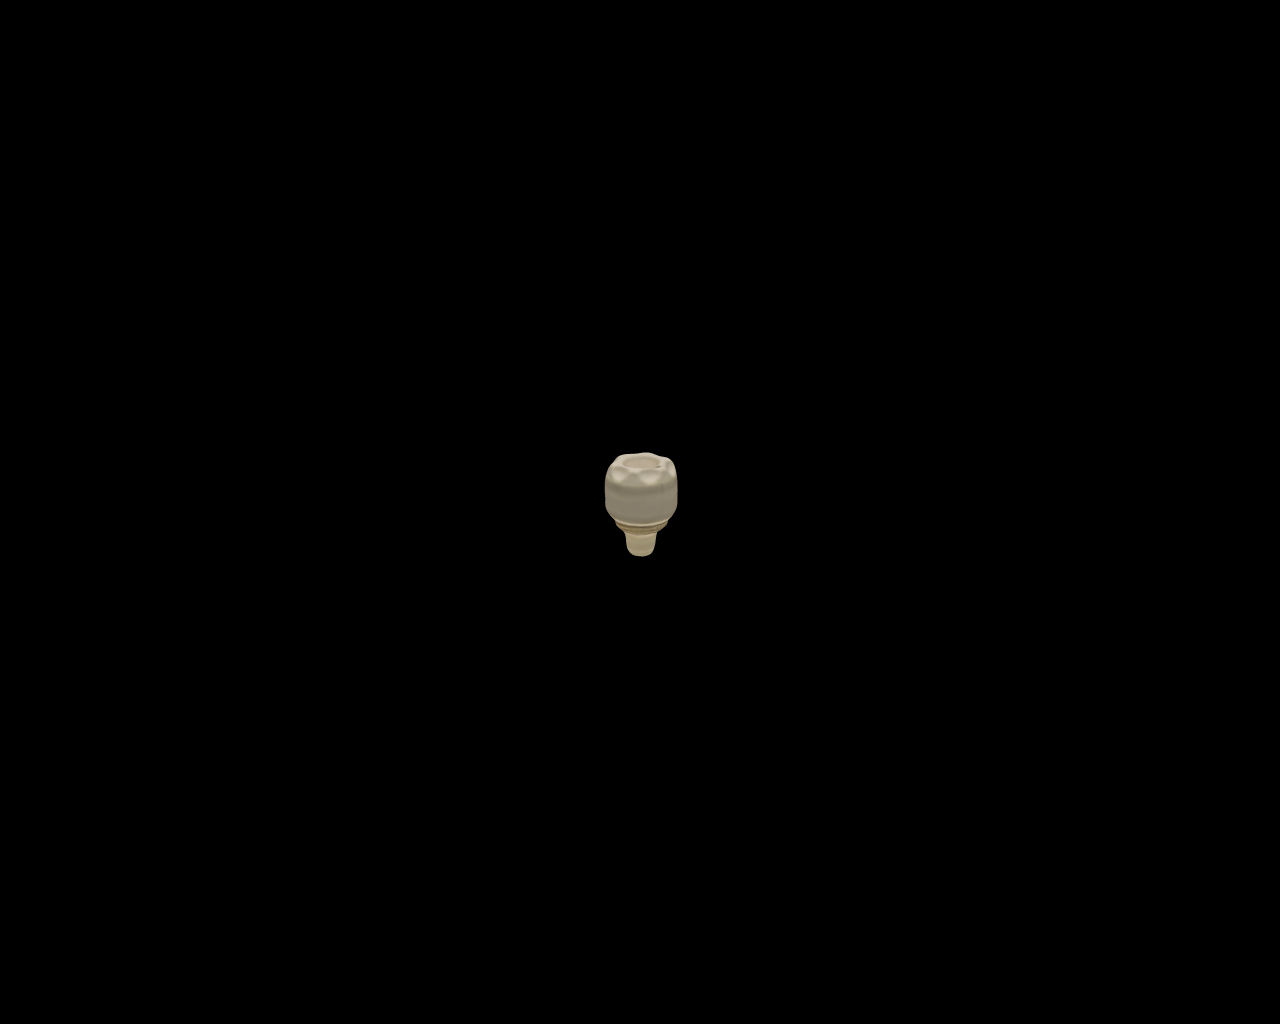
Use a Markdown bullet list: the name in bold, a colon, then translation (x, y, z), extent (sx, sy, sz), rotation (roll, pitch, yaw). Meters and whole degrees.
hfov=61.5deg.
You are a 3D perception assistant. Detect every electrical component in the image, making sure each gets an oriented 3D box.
- **electrical component**: translation (0.001, -0.003, 0.650), extent (0.043, 0.062, 0.043), rotation (0, 21, 0)
